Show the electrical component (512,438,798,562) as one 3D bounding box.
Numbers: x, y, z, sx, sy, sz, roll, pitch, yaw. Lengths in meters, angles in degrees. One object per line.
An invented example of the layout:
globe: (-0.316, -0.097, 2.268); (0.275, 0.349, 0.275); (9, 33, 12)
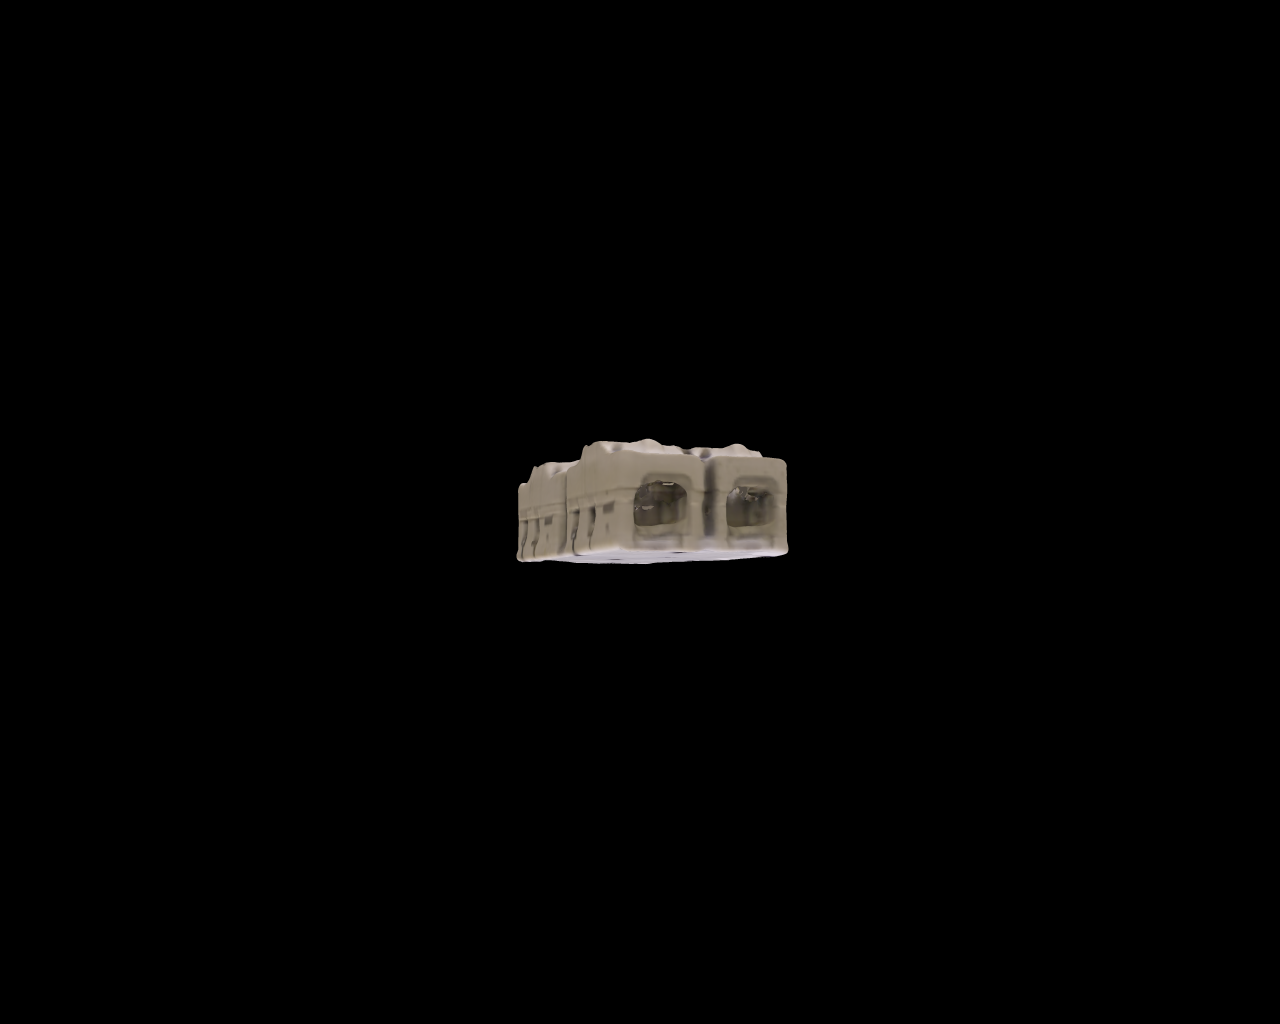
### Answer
electrical component: (0.001, -0.003, 0.650); (0.105, 0.060, 0.186); (2, -5, -24)
